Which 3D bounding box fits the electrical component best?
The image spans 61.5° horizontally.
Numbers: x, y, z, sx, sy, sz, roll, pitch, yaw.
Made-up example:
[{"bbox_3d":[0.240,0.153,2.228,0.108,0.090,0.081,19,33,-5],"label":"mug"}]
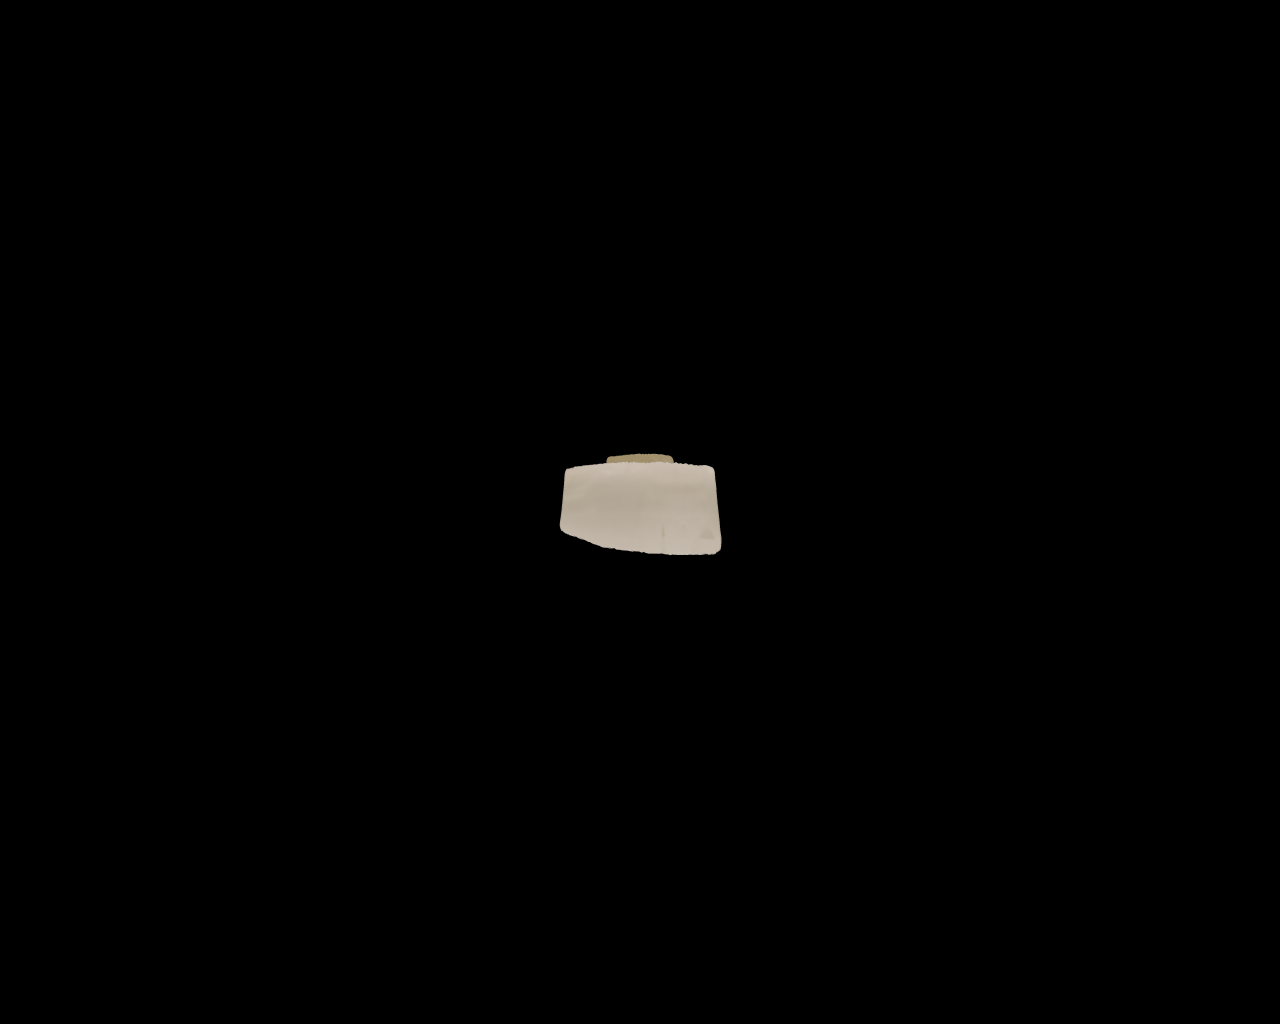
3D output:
[{"bbox_3d":[0.001,-0.003,0.650,0.099,0.064,0.099,0,-2,0],"label":"electrical component"}]
